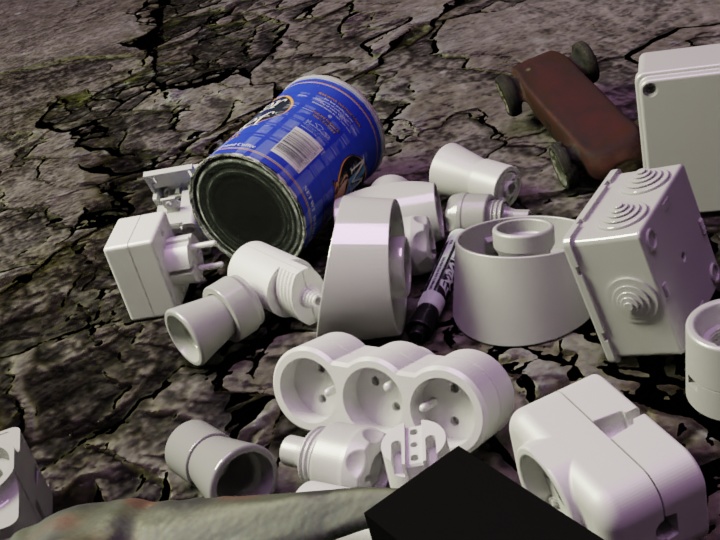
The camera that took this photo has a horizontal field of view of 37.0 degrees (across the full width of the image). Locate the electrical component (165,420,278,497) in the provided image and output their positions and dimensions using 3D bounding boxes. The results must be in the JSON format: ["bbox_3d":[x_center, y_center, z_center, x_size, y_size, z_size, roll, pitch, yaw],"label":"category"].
[{"bbox_3d":[-0.083,0.111,0.614,0.044,0.044,0.065,-33,30,-28],"label":"electrical component"}]

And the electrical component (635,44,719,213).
[{"bbox_3d":[0.252,-0.099,0.748,0.109,0.108,0.056,-4,29,18],"label":"electrical component"}]

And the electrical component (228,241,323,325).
[{"bbox_3d":[-0.054,0.010,0.765,0.043,0.043,0.081,-33,35,-28],"label":"electrical component"}]

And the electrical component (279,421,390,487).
[{"bbox_3d":[-0.015,0.104,0.591,0.062,0.043,0.043,6,36,33],"label":"electrical component"}]

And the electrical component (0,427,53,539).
[{"bbox_3d":[-0.254,0.153,0.597,0.150,0.061,0.089,-19,30,-7],"label":"electrical component"}]

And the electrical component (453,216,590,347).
[{"bbox_3d":[0.109,0.002,0.711,0.099,0.064,0.099,-6,19,2],"label":"electrical component"}]

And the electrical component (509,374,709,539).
[{"bbox_3d":[0.116,0.101,0.527,0.059,0.053,0.095,-23,31,-13],"label":"electrical component"}]

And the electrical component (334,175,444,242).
[{"bbox_3d":[0.024,-0.048,0.828,0.077,0.043,0.079,-9,31,10],"label":"electrical component"}]

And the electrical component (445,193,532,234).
[{"bbox_3d":[0.095,-0.039,0.791,0.061,0.035,0.035,3,34,24],"label":"electrical component"}]

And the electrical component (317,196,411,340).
[{"bbox_3d":[0.000,0.000,0.710,0.064,0.099,0.099,-2,32,10],"label":"electrical component"}]

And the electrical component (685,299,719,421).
[{"bbox_3d":[0.204,0.047,0.584,0.055,0.047,0.055,-11,30,7],"label":"electrical component"}]

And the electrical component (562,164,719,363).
[{"bbox_3d":[0.171,-0.005,0.639,0.048,0.099,0.099,-7,28,39],"label":"electrical component"}]

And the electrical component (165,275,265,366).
[{"bbox_3d":[-0.100,0.034,0.745,0.055,0.045,0.045,-33,34,-29],"label":"electrical component"}]

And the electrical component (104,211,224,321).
[{"bbox_3d":[-0.141,-0.006,0.809,0.077,0.065,0.047,-9,30,9],"label":"electrical component"}]

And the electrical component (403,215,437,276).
[{"bbox_3d":[0.022,-0.015,0.774,0.062,0.043,0.043,-8,31,14],"label":"electrical component"}]

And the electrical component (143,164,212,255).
[{"bbox_3d":[-0.143,-0.045,0.874,0.042,0.081,0.063,-8,54,12],"label":"electrical component"}]

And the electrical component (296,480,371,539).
[{"bbox_3d":[0.007,0.133,0.533,0.081,0.043,0.043,5,35,29],"label":"electrical component"}]

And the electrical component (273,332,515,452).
[{"bbox_3d":[0.026,0.067,0.629,0.138,0.052,0.074,5,13,31],"label":"electrical component"}]

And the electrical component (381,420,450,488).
[{"bbox_3d":[0.032,0.107,0.562,0.040,0.046,0.040,-11,30,7],"label":"electrical component"}]

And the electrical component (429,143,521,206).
[{"bbox_3d":[0.092,-0.071,0.840,0.065,0.044,0.044,22,46,40],"label":"electrical component"}]
